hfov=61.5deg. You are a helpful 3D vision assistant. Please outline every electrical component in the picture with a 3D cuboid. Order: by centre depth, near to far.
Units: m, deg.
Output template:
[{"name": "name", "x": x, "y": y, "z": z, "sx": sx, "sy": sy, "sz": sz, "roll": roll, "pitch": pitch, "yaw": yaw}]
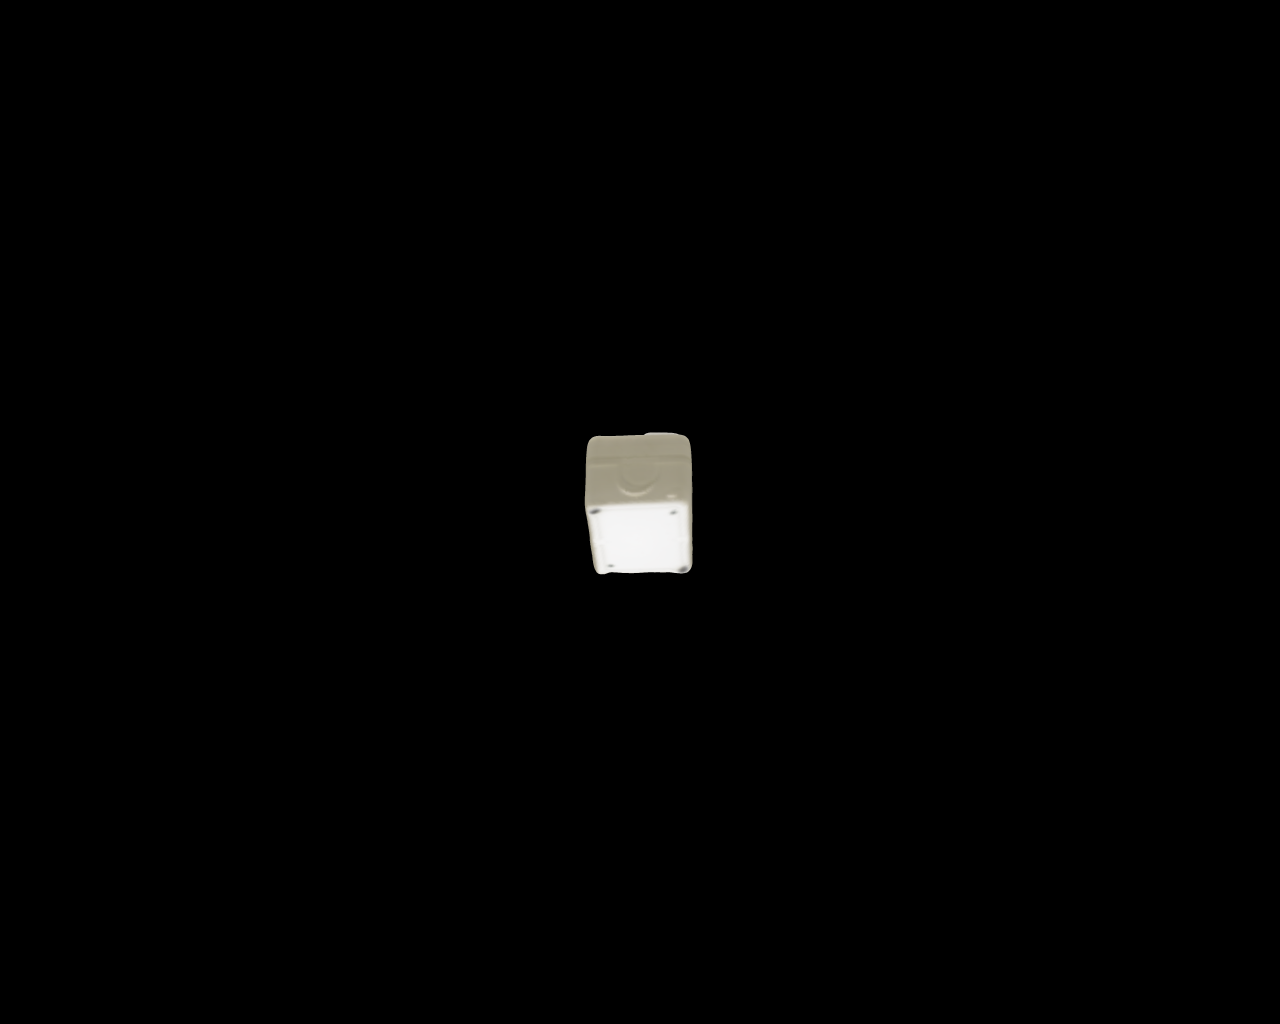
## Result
[{"name": "electrical component", "x": 0.001, "y": -0.003, "z": 0.650, "sx": 0.062, "sy": 0.061, "sz": 0.096, "roll": -1, "pitch": -34, "yaw": 2}]
